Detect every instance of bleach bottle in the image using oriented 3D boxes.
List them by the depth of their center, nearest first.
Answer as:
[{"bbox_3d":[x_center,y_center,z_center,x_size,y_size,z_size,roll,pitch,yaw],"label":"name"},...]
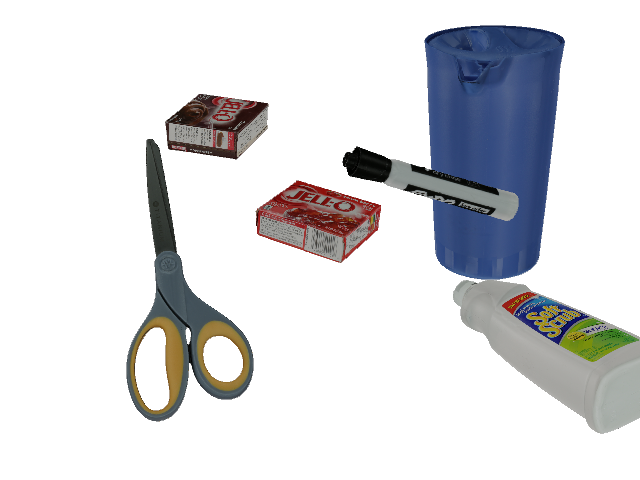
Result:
[{"bbox_3d":[0.214,0.096,1.045,0.102,0.068,0.251,-17,26,-29],"label":"bleach bottle"}]

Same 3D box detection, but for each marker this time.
[{"bbox_3d":[0.070,-0.036,0.673,0.121,0.020,0.020,15,-5,-21],"label":"marker"}]

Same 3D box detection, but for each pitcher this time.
[{"bbox_3d":[0.175,-0.093,1.080,0.149,0.243,0.145,-11,25,-19],"label":"pitcher"}]

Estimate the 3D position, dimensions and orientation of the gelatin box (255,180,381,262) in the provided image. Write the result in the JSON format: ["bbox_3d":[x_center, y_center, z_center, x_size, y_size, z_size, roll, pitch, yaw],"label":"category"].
[{"bbox_3d":[-0.002,-0.019,0.948,0.089,0.030,0.073,19,32,23],"label":"gelatin box"}]

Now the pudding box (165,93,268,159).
[{"bbox_3d":[-0.120,-0.136,1.257,0.090,0.039,0.113,9,29,13],"label":"pudding box"}]

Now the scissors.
[{"bbox_3d":[-0.088,0.027,0.750,0.096,0.202,0.016,7,-16,-4],"label":"scissors"}]
